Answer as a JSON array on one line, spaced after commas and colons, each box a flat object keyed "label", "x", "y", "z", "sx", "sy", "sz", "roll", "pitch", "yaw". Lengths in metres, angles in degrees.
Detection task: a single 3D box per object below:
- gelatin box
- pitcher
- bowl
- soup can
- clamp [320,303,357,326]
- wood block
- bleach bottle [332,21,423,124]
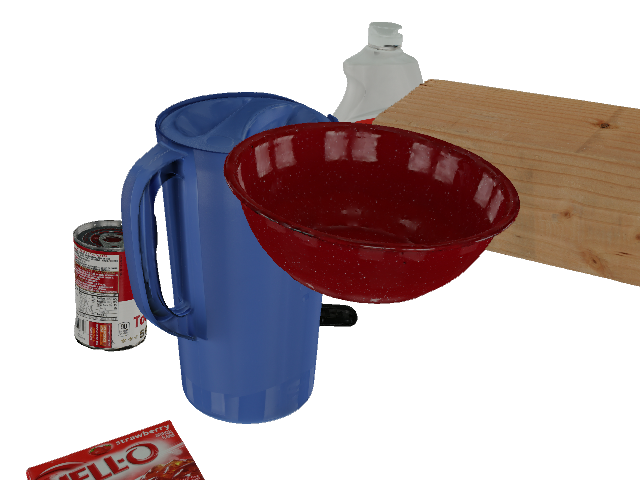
[{"label": "gelatin box", "x": -0.112, "y": 0.142, "z": 0.596, "sx": 0.089, "sy": 0.030, "sz": 0.073, "roll": -16, "pitch": 28, "yaw": -20}, {"label": "pitcher", "x": -0.064, "y": 0.018, "z": 0.816, "sx": 0.149, "sy": 0.243, "sz": 0.145, "roll": 2, "pitch": 26, "yaw": 0}, {"label": "bowl", "x": 0.025, "y": -0.011, "z": 0.590, "sx": 0.162, "sy": 0.055, "sz": 0.162, "roll": 6, "pitch": 27, "yaw": -3}, {"label": "soup can", "x": -0.190, "y": 0.041, "z": 0.965, "sx": 0.068, "sy": 0.102, "sz": 0.068, "roll": 5, "pitch": 21, "yaw": -2}, {"label": "clamp", "x": -0.084, "y": 0.091, "z": 1.253, "sx": 0.210, "sy": 0.036, "sz": 0.164, "roll": 14, "pitch": 23, "yaw": 27}, {"label": "wood block", "x": 0.149, "y": -0.047, "z": 0.759, "sx": 0.206, "sy": 0.090, "sz": 0.090, "roll": 14, "pitch": 36, "yaw": 33}, {"label": "bleach bottle", "x": 0.039, "y": -0.076, "z": 0.991, "sx": 0.102, "sy": 0.251, "sz": 0.068, "roll": 5, "pitch": 22, "yaw": -2}]
